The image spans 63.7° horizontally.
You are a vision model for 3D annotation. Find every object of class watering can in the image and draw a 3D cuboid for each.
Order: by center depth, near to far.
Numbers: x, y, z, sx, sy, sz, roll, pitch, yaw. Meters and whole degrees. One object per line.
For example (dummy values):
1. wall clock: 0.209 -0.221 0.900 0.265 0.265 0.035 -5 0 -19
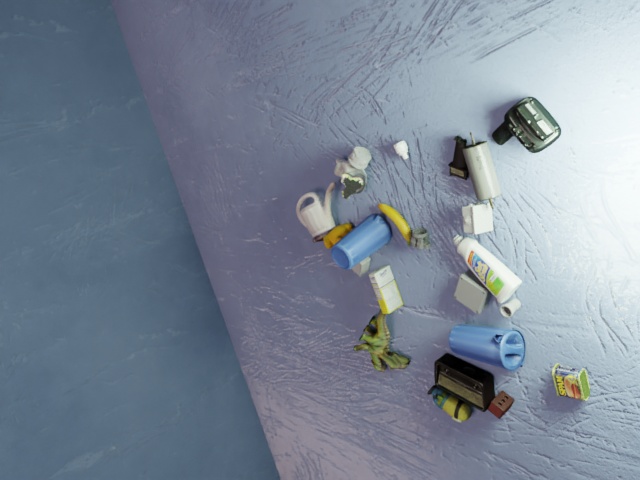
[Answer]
1. watering can: 0.007 -0.112 2.226 0.343 0.105 0.224 -26 90 56

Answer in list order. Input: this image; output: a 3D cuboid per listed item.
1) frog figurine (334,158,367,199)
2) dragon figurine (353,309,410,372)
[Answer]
1. frog figurine: 0.120 -0.257 2.016 0.163 0.122 0.134 -94 -20 -50
2. dragon figurine: 0.290 0.458 2.237 0.244 0.124 0.401 37 141 9
